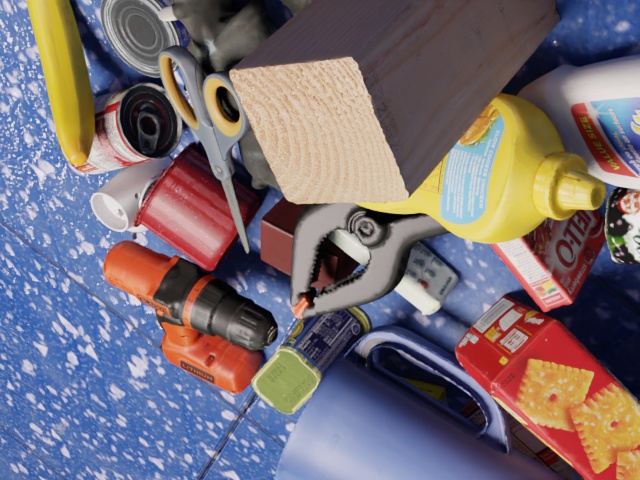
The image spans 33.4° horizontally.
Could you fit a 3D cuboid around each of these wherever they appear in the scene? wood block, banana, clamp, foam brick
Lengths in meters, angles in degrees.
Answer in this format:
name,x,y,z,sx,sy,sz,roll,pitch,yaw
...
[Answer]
name,x,y,z,sx,sy,sz,roll,pitch,yaw
wood block,0.052,-0.115,0.636,0.091,0.205,0.090,0,126,40
banana,-0.226,-0.157,0.921,0.037,0.069,0.198,-15,89,8
clamp,0.051,-0.012,0.820,0.164,0.036,0.210,34,115,6
foam brick,-0.006,0.001,0.919,0.078,0.051,0.053,27,141,18

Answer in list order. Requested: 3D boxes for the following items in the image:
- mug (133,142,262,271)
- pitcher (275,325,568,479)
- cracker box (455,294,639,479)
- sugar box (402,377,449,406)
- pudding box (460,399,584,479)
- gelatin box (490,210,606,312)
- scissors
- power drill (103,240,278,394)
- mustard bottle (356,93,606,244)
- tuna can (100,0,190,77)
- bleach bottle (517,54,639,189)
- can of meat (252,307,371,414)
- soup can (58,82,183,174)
name,x,y,z,sx,sy,sz,roll,pitch,yaw
mug,-0.110,-0.021,0.957,0.081,0.093,0.117,36,141,-1
pitcher,0.098,0.192,0.897,0.243,0.144,0.149,27,151,13
cracker box,0.204,0.144,0.794,0.213,0.072,0.164,46,180,-4
sugar box,0.086,0.209,1.039,0.093,0.048,0.176,9,129,31
pudding box,0.185,0.169,0.926,0.113,0.039,0.090,42,142,3
gelatin box,0.160,-0.006,0.742,0.073,0.089,0.030,51,138,-11
scissors,-0.066,-0.062,0.835,0.096,0.016,0.201,12,136,45
power drill,-0.110,0.084,1.037,0.185,0.057,0.187,26,156,21
mustard bottle,0.100,-0.050,0.693,0.192,0.058,0.096,20,100,46
tuna can,-0.138,-0.178,0.877,0.086,0.033,0.086,23,138,22
bleach bottle,0.219,-0.067,0.659,0.251,0.068,0.102,0,124,43
can of meat,-0.010,0.107,0.995,0.057,0.083,0.102,41,142,2
soup can,-0.181,-0.098,0.960,0.102,0.068,0.068,-8,120,45
